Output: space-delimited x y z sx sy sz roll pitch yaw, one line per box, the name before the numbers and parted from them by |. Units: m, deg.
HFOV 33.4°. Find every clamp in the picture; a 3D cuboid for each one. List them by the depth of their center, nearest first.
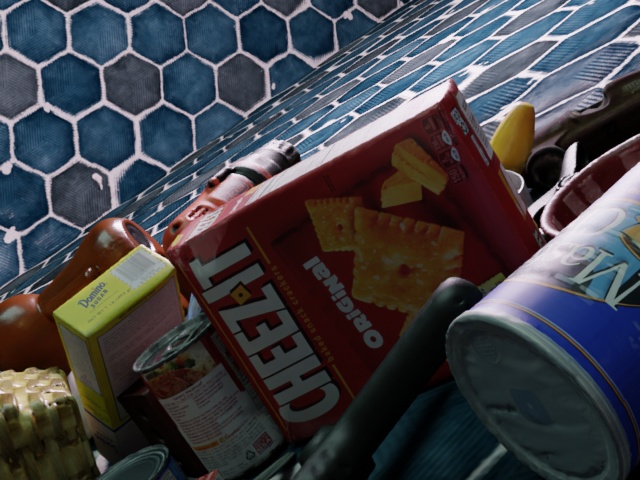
clamp | 0.013 0.112 0.564 0.209 0.036 0.165 -49 -11 -22
clamp | 0.193 -0.034 0.804 0.171 0.039 0.120 -38 9 -22

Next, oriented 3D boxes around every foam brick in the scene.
foam brick | -0.103 0.131 0.799 0.051 0.078 0.053 -41 13 -32

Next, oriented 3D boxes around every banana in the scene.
banana | 0.117 -0.038 0.918 0.198 0.069 0.037 -35 26 23

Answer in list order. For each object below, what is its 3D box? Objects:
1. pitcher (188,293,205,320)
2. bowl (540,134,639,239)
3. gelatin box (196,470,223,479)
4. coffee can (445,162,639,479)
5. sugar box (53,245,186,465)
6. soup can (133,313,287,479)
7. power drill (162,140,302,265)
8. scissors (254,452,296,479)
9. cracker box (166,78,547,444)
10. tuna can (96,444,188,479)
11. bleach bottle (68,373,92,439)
pitcher | -0.040 0.026 0.962 0.149 0.145 0.243 -51 11 16
bowl | 0.221 -0.025 0.663 0.162 0.055 0.162 -31 13 7
gelatin box | -0.097 0.190 0.669 0.073 0.030 0.089 -28 13 19
coffee can | 0.144 0.037 0.506 0.140 0.103 0.103 -37 13 -23
sugar box | -0.146 0.098 0.841 0.048 0.176 0.093 31 53 27
soup can | -0.074 0.110 0.747 0.068 0.102 0.068 -32 12 8
power drill | -0.005 0.001 0.831 0.184 0.188 0.057 -49 -17 -51
scissors | -0.064 0.162 0.622 0.096 0.016 0.201 -32 -6 1
cracker box | 0.032 0.020 0.701 0.214 0.164 0.072 -27 11 21
tuna can | -0.136 0.187 0.765 0.086 0.033 0.086 -30 13 7
bleach bottle | -0.278 0.188 1.017 0.251 0.068 0.102 -25 44 3
